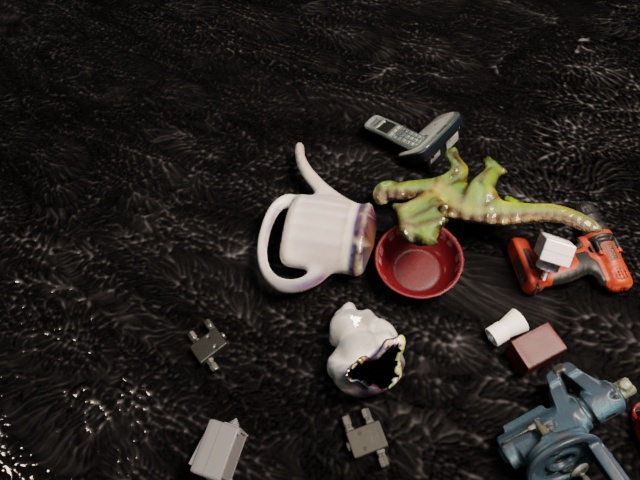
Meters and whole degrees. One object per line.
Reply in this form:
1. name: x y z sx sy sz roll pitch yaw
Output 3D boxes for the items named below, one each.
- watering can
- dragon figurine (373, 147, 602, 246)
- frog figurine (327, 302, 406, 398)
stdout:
1. watering can: 0.003 -0.051 1.015 0.224 0.102 0.355 8 60 10
2. dragon figurine: 0.252 -0.049 0.936 0.245 0.119 0.415 -32 37 -21
3. frog figurine: 0.066 0.186 0.883 0.138 0.121 0.161 -43 28 -9
